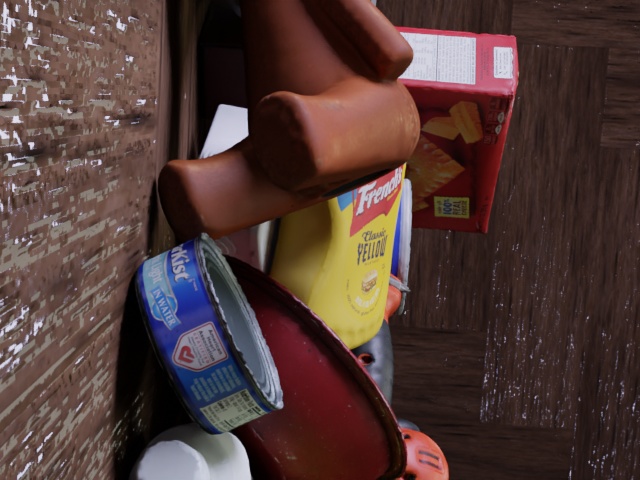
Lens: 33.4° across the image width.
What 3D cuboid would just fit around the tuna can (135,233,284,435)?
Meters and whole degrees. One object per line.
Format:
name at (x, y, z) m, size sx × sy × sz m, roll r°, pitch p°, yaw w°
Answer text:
tuna can at (-0.049, 0.042, 0.475) m, size 0.086 × 0.034 × 0.086 m, roll -25°, pitch 91°, yaw -87°

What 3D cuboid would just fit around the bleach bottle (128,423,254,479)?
bleach bottle at (-0.059, 0.165, 0.546) m, size 0.251 × 0.068 × 0.102 m, roll 86°, pitch 9°, yaw -61°

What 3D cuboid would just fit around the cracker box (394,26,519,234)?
cracker box at (0.037, -0.085, 0.838) m, size 0.164 × 0.213 × 0.072 m, roll 92°, pitch 4°, yaw -52°

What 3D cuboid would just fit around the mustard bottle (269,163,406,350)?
mustard bottle at (0.015, -0.033, 0.621) m, size 0.096 × 0.058 × 0.192 m, roll -15°, pitch 117°, yaw -54°

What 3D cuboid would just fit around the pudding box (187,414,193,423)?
pudding box at (-0.062, 0.088, 0.715) m, size 0.090 × 0.039 × 0.113 m, roll 95°, pitch -1°, yaw -52°

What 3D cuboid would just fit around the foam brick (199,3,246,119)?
foam brick at (-0.045, -0.115, 0.669) m, size 0.078 × 0.053 × 0.051 m, roll -84°, pitch 177°, yaw -54°

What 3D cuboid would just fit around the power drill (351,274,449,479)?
power drill at (0.005, 0.121, 0.716) m, size 0.185 × 0.057 × 0.187 m, roll -37°, pitch -137°, yaw 36°

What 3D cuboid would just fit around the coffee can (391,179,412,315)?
coffee can at (-0.005, 0.001, 0.805) m, size 0.103 × 0.140 × 0.103 m, roll 6°, pitch 87°, yaw -89°

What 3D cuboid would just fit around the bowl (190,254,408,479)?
bowl at (-0.030, 0.086, 0.574) m, size 0.055 × 0.162 × 0.162 m, roll -41°, pitch 157°, yaw -24°
